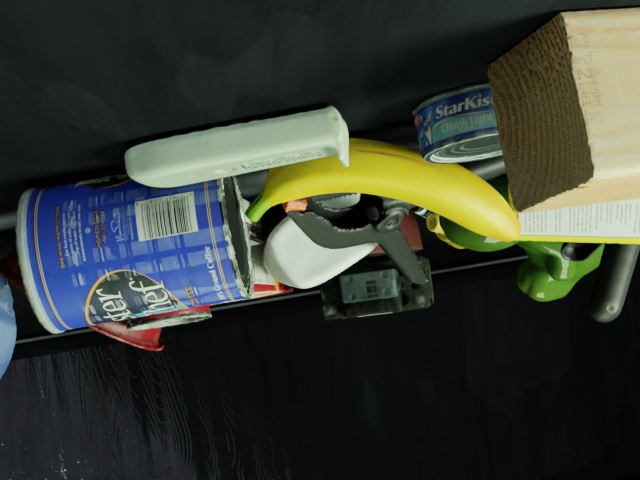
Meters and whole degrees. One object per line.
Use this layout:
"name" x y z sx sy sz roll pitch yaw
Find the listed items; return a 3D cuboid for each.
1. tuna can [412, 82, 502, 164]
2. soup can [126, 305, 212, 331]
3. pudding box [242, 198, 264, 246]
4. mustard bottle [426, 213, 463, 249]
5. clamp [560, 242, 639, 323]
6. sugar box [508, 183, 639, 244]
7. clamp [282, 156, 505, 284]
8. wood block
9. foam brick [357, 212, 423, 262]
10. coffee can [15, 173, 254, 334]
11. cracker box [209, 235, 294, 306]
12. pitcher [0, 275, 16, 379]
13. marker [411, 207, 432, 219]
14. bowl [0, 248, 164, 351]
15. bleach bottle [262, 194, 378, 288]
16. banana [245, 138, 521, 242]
"tuna can" 0.105 -0.076 0.695 0.086 0.034 0.086 -9 173 -1
"soup can" -0.127 0.017 0.852 0.068 0.102 0.068 -9 173 -1
"pudding box" -0.113 -0.009 0.935 0.113 0.039 0.090 -8 175 9
"mustard bottle" 0.186 -0.022 1.137 0.191 0.058 0.096 -4 175 -39
"clamp" 0.242 -0.021 0.829 0.039 0.120 0.172 14 123 -13
"sugar box" 0.222 -0.043 0.750 0.176 0.048 0.093 1 133 11
"clamp" 0.051 -0.021 0.856 0.209 0.036 0.165 -1 137 -32
"wood block" 0.212 -0.077 0.600 0.205 0.090 0.091 -7 172 -18
"foam brick" 0.060 -0.007 1.124 0.078 0.051 0.053 -5 172 -33
"coffee can" -0.124 0.003 0.738 0.140 0.103 0.103 -10 173 3
"cracker box" -0.140 0.034 1.111 0.164 0.072 0.213 -10 174 16
"pitcher" -0.387 0.076 0.874 0.145 0.149 0.242 15 -177 32
"marker" 0.108 -0.033 1.109 0.020 0.020 0.121 -11 173 16
"bowl" -0.194 0.033 0.914 0.162 0.055 0.162 28 180 0
"bleach bottle" -0.007 0.001 1.031 0.102 0.068 0.251 -34 -179 -5
"banana" 0.047 -0.038 0.748 0.198 0.037 0.070 6 137 0
